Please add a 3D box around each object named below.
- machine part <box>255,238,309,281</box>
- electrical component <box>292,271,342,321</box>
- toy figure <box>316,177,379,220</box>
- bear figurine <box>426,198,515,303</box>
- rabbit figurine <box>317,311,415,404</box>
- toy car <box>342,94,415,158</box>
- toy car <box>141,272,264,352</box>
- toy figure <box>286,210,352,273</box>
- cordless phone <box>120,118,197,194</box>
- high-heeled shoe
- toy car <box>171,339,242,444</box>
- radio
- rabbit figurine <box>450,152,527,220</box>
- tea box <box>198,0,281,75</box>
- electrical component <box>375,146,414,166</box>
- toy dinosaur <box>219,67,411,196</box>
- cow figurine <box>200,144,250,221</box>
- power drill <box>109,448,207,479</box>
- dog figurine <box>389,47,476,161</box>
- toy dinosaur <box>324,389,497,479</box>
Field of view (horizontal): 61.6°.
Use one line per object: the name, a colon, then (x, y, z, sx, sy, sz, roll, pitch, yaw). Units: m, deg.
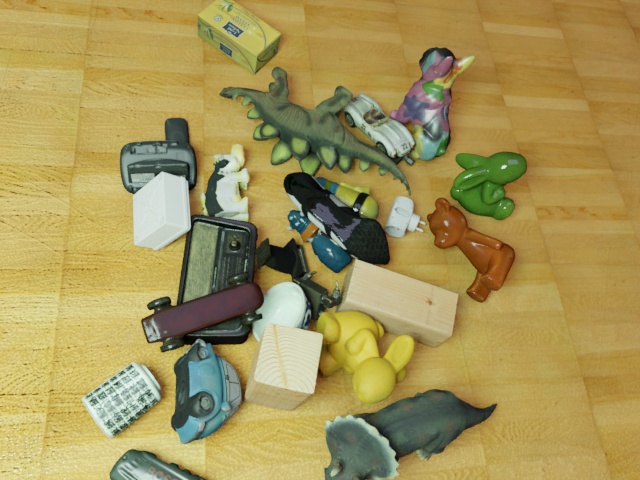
machine part: (-0.068, 0.033, 1.012, 0.138, 0.039, 0.084, 14, 58, -55)
electrical component: (-0.006, 0.104, 1.002, 0.102, 0.078, 0.045, 21, 30, 33)
toy figure: (0.031, -0.075, 1.091, 0.180, 0.082, 0.089, 21, 36, -6)
bear figurine: (0.291, 0.014, 1.093, 0.196, 0.120, 0.132, 33, 67, 6)
rabbit figurine: (0.081, 0.212, 0.924, 0.162, 0.121, 0.173, 3, 27, -19)
toy car: (0.127, -0.254, 1.196, 0.073, 0.056, 0.202, -29, 59, -22)
toy car: (-0.190, 0.119, 0.890, 0.202, 0.053, 0.089, -18, 84, -22)
toy figure: (-0.004, -0.002, 1.061, 0.064, 0.058, 0.154, -43, 86, 6)
cordless phone: (-0.325, -0.182, 1.077, 0.147, 0.088, 0.184, -4, 55, -14)
high-heeled shoe: (0.028, -0.036, 1.040, 0.086, 0.145, 0.248, -51, 123, -13)
toy car: (-0.184, 0.252, 0.893, 0.103, 0.109, 0.162, 15, 49, -31)
radio: (-0.186, 0.074, 0.979, 0.131, 0.073, 0.229, 6, 67, -9)
rabbit figurine: (0.362, -0.139, 1.149, 0.159, 0.170, 0.121, 13, 63, -7)
tea box: (-0.187, -0.472, 1.236, 0.170, 0.068, 0.098, 35, 62, 3)
electrical component: (0.165, -0.191, 1.211, 0.094, 0.021, 0.063, 39, 64, 6)
toy dinosaur: (-0.008, -0.231, 1.151, 0.472, 0.105, 0.198, 20, 70, 7)
cow figurine: (-0.189, -0.114, 1.073, 0.098, 0.068, 0.167, -3, 65, -8)
power drill: (-0.245, 0.440, 0.795, 0.232, 0.086, 0.207, 35, 67, 6)
dog figurine: (0.256, -0.302, 1.165, 0.108, 0.219, 0.191, -12, 68, -30)
toy dinosaur: (0.156, 0.308, 0.885, 0.405, 0.192, 0.131, -17, 72, -18)
